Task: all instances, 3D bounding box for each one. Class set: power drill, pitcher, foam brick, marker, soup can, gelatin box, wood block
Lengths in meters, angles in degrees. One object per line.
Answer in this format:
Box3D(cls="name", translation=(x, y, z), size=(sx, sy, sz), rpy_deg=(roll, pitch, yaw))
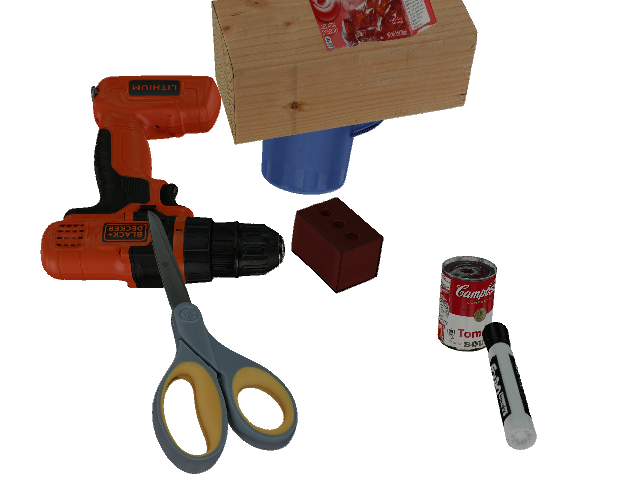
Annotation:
Box3D(cls="power drill", translation=(-0.120, -0.048, 0.850), size=(0.184, 0.187, 0.057), rpy_deg=(0, -37, -2))
Box3D(cls="pitcher", translation=(0.003, -0.181, 1.299), size=(0.144, 0.243, 0.149), rpy_deg=(-5, 28, -25))
Box3D(cls="foam brick", translation=(0.016, 0.004, 1.032), size=(0.052, 0.051, 0.078), rpy_deg=(-21, 45, -31))
Box3D(cls="marker", translation=(0.125, 0.093, 0.716), size=(0.020, 0.020, 0.121), rpy_deg=(0, 30, 0))
Box3D(cls="soup can", translation=(0.183, 0.079, 1.337), size=(0.068, 0.102, 0.068), rpy_deg=(1, 23, -1))
Box3D(cls="gelatin box", translation=(0.027, -0.168, 0.706), size=(0.030, 0.073, 0.089), rpy_deg=(-33, 22, -33))
Box3D(cls="wood block", translation=(0.018, -0.158, 0.913), size=(0.206, 0.090, 0.091), rpy_deg=(-11, -36, -10))

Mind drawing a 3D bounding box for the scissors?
Box3D(cls="scissors", translation=(-0.065, 0.059, 0.674), size=(0.096, 0.202, 0.016), rpy_deg=(9, -46, -15))
